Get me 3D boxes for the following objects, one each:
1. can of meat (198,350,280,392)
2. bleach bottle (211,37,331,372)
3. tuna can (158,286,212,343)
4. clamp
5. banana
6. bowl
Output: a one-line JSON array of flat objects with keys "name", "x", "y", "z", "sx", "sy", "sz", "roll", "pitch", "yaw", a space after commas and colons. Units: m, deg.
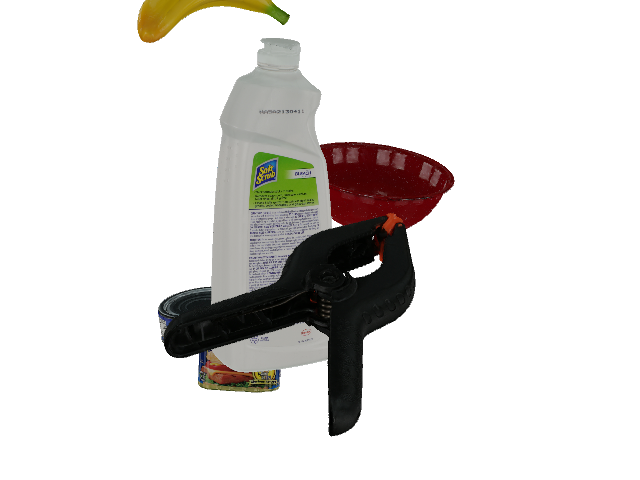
[{"name": "can of meat", "x": -0.093, "y": 0.129, "z": 1.248, "sx": 0.102, "sy": 0.084, "sz": 0.057, "roll": 4, "pitch": 13, "yaw": -1}, {"name": "bleach bottle", "x": -0.031, "y": -0.027, "z": 0.819, "sx": 0.102, "sy": 0.251, "sz": 0.068, "roll": -6, "pitch": 22, "yaw": -29}, {"name": "tuna can", "x": -0.113, "y": 0.074, "z": 1.027, "sx": 0.086, "sy": 0.034, "sz": 0.086, "roll": -6, "pitch": 18, "yaw": 2}, {"name": "clamp", "x": 0.009, "y": 0.042, "z": 0.610, "sx": 0.120, "sy": 0.039, "sz": 0.171, "roll": 34, "pitch": 50, "yaw": 26}, {"name": "banana", "x": -0.108, "y": -0.226, "z": 1.002, "sx": 0.197, "sy": 0.070, "sz": 0.037, "roll": -22, "pitch": -28, "yaw": -47}, {"name": "bowl", "x": 0.055, "y": -0.050, "z": 1.108, "sx": 0.162, "sy": 0.055, "sz": 0.162, "roll": 6, "pitch": 23, "yaw": -3}]
